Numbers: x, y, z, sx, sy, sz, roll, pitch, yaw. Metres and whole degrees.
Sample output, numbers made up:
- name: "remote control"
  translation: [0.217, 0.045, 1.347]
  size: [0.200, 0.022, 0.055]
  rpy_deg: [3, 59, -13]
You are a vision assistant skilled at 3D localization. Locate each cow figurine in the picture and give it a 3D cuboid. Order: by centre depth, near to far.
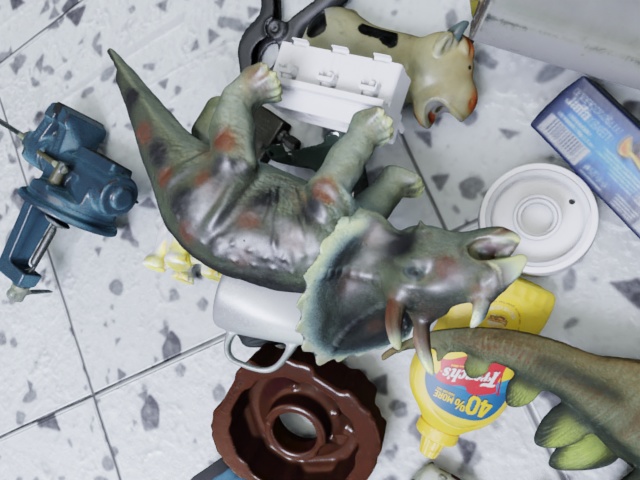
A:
- name: "cow figurine"
  translation: [0.070, -0.174, 0.542]
  size: [0.195, 0.085, 0.127]
  rpy_deg: [34, 106, 19]
- name: "cow figurine"
  translation: [-0.124, -0.006, 0.583]
  size: [0.167, 0.068, 0.098]
  rpy_deg: [-10, 58, 51]

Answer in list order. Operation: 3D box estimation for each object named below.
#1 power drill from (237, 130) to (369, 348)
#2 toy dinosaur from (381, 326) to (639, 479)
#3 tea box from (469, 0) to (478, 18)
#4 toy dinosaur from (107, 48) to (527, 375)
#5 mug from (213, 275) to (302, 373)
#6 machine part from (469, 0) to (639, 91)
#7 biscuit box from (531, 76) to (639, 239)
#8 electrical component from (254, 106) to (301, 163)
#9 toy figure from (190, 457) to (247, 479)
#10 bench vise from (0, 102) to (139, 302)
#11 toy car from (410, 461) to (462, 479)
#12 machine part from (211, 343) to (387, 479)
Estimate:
- name: "power drill"
  translation: [-0.001, -0.002, 0.558]
  size: [0.232, 0.086, 0.207]
  rpy_deg: [-12, 81, 18]
- name: "toy dinosaur"
  translation: [0.288, 0.148, 0.419]
  size: [0.472, 0.105, 0.198]
  rpy_deg: [27, 98, 13]
- name: "tea box"
  translation: [0.226, -0.266, 0.490]
  size: [0.170, 0.068, 0.098]
  rpy_deg: [6, 88, 21]
- name: "toy dinosaur"
  translation: [-0.048, -0.029, 0.441]
  size: [0.405, 0.131, 0.192]
  rpy_deg: [20, 67, 16]
- name: "mug"
  translation: [-0.038, 0.068, 0.493]
  size: [0.107, 0.080, 0.109]
  rpy_deg: [15, 74, 12]
- name: "machine part"
  translation: [0.217, -0.180, 0.445]
  size: [0.243, 0.079, 0.079]
  rpy_deg: [17, 94, 4]
- name: "biscuit box"
  translation: [0.271, -0.048, 0.448]
  size: [0.059, 0.063, 0.203]
  rpy_deg: [-49, 64, 34]
- name: "electrical component"
  translation: [-0.068, -0.118, 0.620]
  size: [0.094, 0.021, 0.063]
  rpy_deg: [36, 100, 17]
- name: "toy figure"
  translation: [-0.060, 0.310, 0.569]
  size: [0.089, 0.082, 0.180]
  rpy_deg: [-46, 71, 15]
- name: "bench vise"
  translation: [-0.338, -0.044, 0.668]
  size: [0.224, 0.128, 0.240]
  rpy_deg: [28, 90, 18]
- name: "toy car"
  translation: [0.086, 0.316, 0.527]
  size: [0.074, 0.056, 0.201]
  rpy_deg: [29, 99, 13]
- name: "machine part"
  translation: [-0.020, 0.187, 0.549]
  size: [0.180, 0.056, 0.179]
  rpy_deg: [5, 108, 17]
